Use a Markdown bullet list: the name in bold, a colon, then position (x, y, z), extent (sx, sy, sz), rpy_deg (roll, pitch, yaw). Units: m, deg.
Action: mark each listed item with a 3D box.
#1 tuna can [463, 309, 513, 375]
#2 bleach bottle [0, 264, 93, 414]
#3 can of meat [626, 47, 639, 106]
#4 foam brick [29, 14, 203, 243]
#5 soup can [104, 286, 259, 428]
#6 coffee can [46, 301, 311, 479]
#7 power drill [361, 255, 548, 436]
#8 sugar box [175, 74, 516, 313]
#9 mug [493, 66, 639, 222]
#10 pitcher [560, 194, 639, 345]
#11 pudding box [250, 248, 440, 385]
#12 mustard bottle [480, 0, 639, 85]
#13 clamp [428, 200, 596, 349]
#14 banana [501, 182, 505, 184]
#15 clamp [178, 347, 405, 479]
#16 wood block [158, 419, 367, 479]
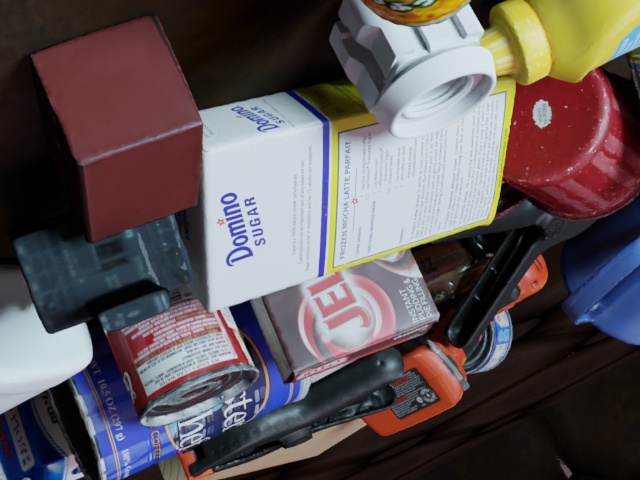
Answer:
- **tuna can**: position (0.142, 0.088, 1.038), extent (0.033, 0.086, 0.086), rpy_deg (-2, 151, -49)
- **bleach bottle**: position (-0.247, 0.099, 0.590), extent (0.251, 0.068, 0.102), rpy_deg (-31, 165, 24)
- **can of meat**: position (0.217, -0.078, 0.557), extent (0.102, 0.084, 0.057), rpy_deg (-16, -159, 16)
- **foam brick**: position (-0.081, -0.042, 0.431), extent (0.051, 0.053, 0.078), rpy_deg (-20, 161, -16)
- **soup can**: position (-0.084, 0.041, 0.577), extent (0.068, 0.102, 0.068), rpy_deg (-23, 162, -8)
- **coffee can**: position (-0.091, 0.078, 0.658), extent (0.140, 0.103, 0.103), rpy_deg (-21, 162, -24)
- **power drill**: position (0.099, 0.089, 0.935), extent (0.185, 0.057, 0.187), rpy_deg (-38, -174, 43)
- **sugar box**: position (0.013, -0.033, 0.540), extent (0.176, 0.048, 0.093), rpy_deg (-14, 127, -24)
- **mug**: position (0.129, -0.055, 0.612), extent (0.117, 0.093, 0.081), rpy_deg (-41, 153, 20)
- **pitcher**: position (0.317, -0.012, 0.927), extent (0.145, 0.149, 0.243), rpy_deg (18, 145, -9)
- **pudding box**: position (0.002, 0.013, 0.598), extent (0.090, 0.113, 0.039), rpy_deg (-19, 165, -19)
- **mustard bottle**: position (0.158, -0.122, 0.512), extent (0.191, 0.058, 0.096), rpy_deg (-24, 179, -3)
- **clamp**: position (0.160, -0.012, 0.794), extent (0.209, 0.036, 0.164), rpy_deg (-32, 143, -14)
- **banana**: position (0.074, -0.036, 0.677), extent (0.197, 0.037, 0.070), rpy_deg (-24, 171, -17)
- **clamp**: position (-0.015, 0.127, 0.760), extent (0.171, 0.039, 0.120), rpy_deg (-22, 156, 3)
- **wood block**: position (-0.050, 0.146, 0.938), extent (0.091, 0.090, 0.205), rpy_deg (-36, 159, 29)
